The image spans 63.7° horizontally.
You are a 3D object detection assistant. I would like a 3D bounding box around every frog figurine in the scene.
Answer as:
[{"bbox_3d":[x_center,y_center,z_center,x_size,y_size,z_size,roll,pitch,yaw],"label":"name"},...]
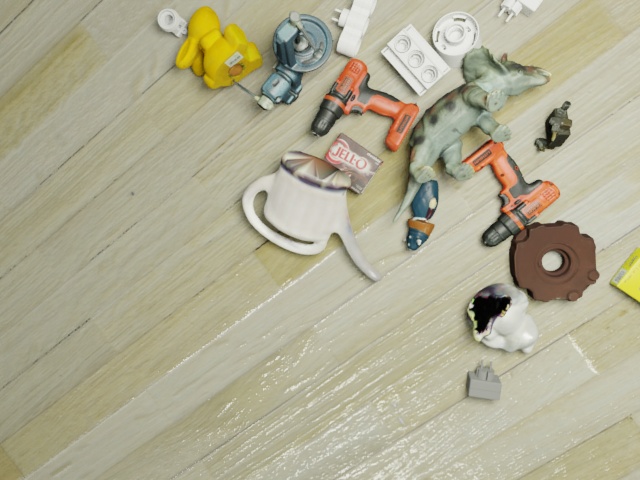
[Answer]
[{"bbox_3d":[0.394,0.167,1.086,0.158,0.124,0.137,22,94,-31],"label":"frog figurine"}]

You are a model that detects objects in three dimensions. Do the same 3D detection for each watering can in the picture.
[{"bbox_3d":[0.003,-0.055,1.094,0.348,0.106,0.220,24,119,3],"label":"watering can"}]
